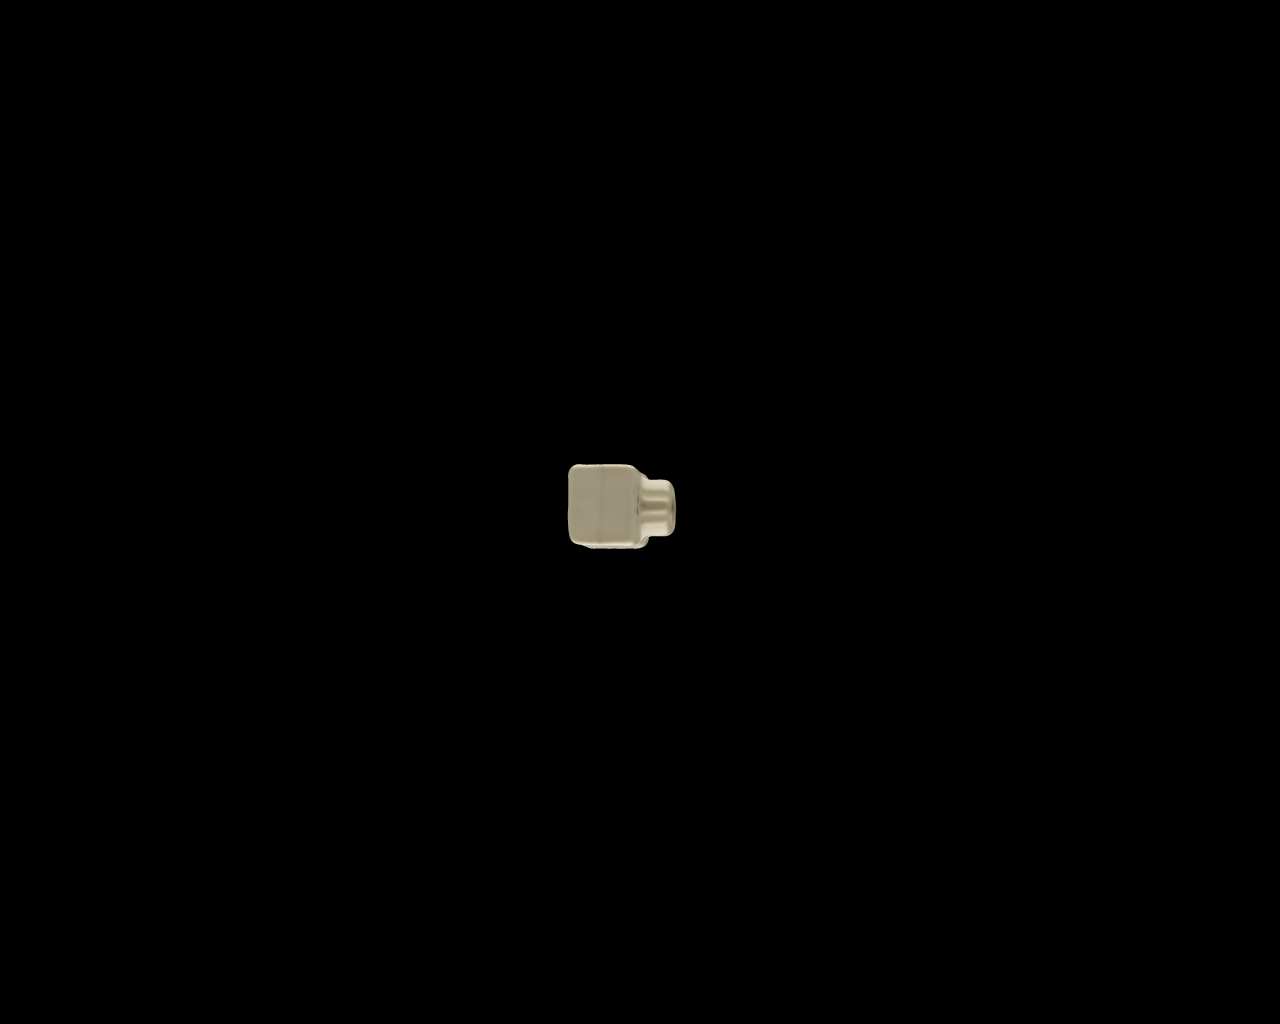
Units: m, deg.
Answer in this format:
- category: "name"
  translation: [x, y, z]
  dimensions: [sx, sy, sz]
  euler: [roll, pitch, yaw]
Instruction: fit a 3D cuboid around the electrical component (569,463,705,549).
- category: "electrical component"
  translation: [0.001, -0.003, 0.650]
  dimensions: [0.077, 0.047, 0.065]
  euler: [-1, -4, 7]
